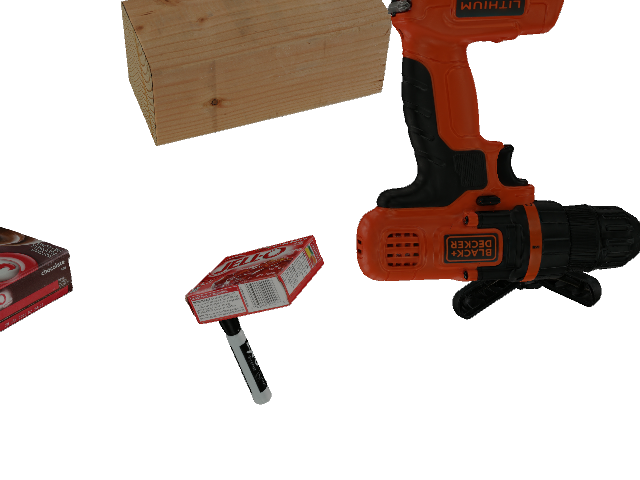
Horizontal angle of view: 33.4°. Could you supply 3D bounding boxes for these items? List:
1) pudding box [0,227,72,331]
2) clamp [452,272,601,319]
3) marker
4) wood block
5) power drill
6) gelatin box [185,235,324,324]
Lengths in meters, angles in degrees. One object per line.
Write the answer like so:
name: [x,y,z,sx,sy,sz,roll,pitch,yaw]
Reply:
pudding box: [-0.246,0.025,0.750,0.114,0.039,0.089,14,29,31]
clamp: [0.191,0.025,0.937,0.120,0.039,0.171,2,23,20]
marker: [-0.074,0.110,1.025,0.020,0.121,0.020,-13,36,9]
wood block: [-0.054,-0.162,0.906,0.205,0.090,0.091,-15,-35,-16]
power drill: [0.113,-0.066,0.662,0.184,0.188,0.057,-3,8,-8]
gelatin box: [-0.051,0.030,0.840,0.089,0.030,0.073,-13,18,29]
